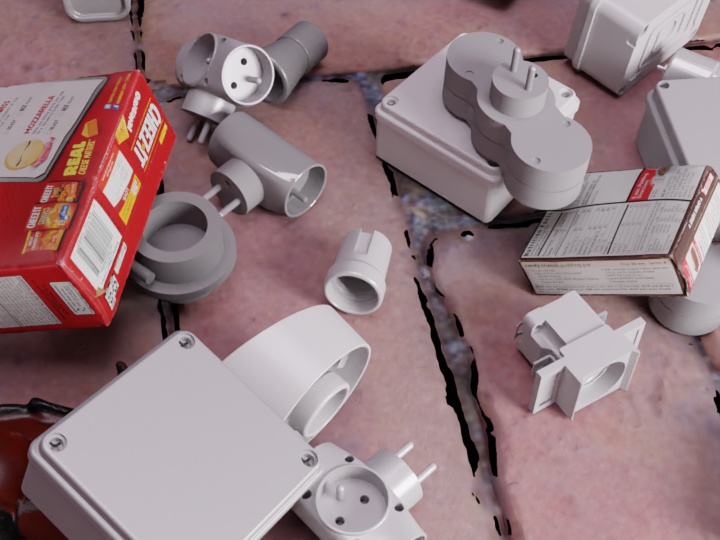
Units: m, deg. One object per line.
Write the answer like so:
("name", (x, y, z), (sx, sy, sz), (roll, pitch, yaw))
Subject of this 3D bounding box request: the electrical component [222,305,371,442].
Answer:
("electrical component", (-0.043, 0.064, 0.629), (0.064, 0.099, 0.099), (39, 61, 17))

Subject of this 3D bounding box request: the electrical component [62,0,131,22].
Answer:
("electrical component", (-0.216, -0.256, 0.865), (0.054, 0.095, 0.059), (-5, 53, -5))

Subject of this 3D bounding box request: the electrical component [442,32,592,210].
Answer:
("electrical component", (0.103, -0.112, 0.705), (0.052, 0.073, 0.138), (-20, 56, -16))

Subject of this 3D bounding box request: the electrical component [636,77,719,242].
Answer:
("electrical component", (0.252, -0.081, 0.770), (0.078, 0.057, 0.113), (-4, 53, -5))

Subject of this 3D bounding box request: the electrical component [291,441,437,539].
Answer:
("electrical component", (0.009, 0.128, 0.612), (0.079, 0.044, 0.077), (-36, 62, -25))

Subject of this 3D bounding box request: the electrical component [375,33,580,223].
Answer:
("electrical component", (0.084, -0.106, 0.784), (0.109, 0.056, 0.109), (34, 59, 22))

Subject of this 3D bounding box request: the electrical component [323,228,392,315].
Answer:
("electrical component", (0.000, 0.000, 0.713), (0.040, 0.040, 0.046), (11, 47, 7))

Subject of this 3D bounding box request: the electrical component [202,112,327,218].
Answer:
("electrical component", (-0.078, -0.064, 0.756), (0.077, 0.044, 0.079), (36, 60, 23))

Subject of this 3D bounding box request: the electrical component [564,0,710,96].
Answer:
("electrical component", (0.222, -0.202, 0.849), (0.113, 0.078, 0.057), (-38, 66, -26))

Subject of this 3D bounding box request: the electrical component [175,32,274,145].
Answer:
("electrical component", (-0.108, -0.131, 0.797), (0.077, 0.044, 0.079), (21, 89, 52))

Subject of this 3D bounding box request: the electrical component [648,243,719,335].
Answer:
("electrical component", (0.264, -0.003, 0.701), (0.138, 0.073, 0.052), (-6, 53, -7))

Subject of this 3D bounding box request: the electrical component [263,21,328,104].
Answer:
("electrical component", (-0.055, -0.164, 0.835), (0.044, 0.044, 0.065), (28, 52, 19))

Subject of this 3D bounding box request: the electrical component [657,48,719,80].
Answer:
("electrical component", (0.267, -0.141, 0.827), (0.078, 0.040, 0.040), (26, 56, 18))

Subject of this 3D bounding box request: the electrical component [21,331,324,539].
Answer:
("electrical component", (-0.094, 0.104, 0.547), (0.109, 0.056, 0.109), (42, 49, 8))

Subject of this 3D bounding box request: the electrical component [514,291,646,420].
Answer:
("electrical component", (0.135, 0.051, 0.677), (0.081, 0.042, 0.063), (-24, 54, -20))
